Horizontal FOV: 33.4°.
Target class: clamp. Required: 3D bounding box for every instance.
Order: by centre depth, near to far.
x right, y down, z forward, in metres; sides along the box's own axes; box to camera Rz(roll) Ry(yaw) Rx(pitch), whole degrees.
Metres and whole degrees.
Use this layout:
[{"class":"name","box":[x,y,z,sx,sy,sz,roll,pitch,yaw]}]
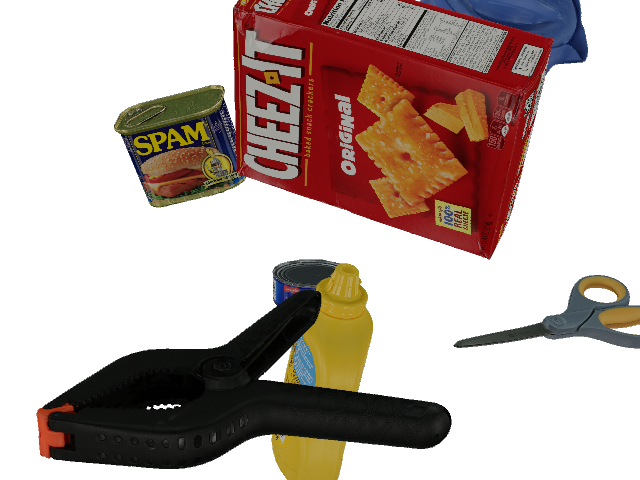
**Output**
[{"class":"clamp","box":[-0.054,0.080,0.600,0.209,0.036,0.165,-7,25,-19]}]

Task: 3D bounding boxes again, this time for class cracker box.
[{"class":"cracker box","box":[0.044,-0.092,0.775,0.214,0.164,0.072,19,49,14]}]

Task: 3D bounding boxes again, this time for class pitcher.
[{"class":"pitcher","box":[0.114,-0.147,0.968,0.144,0.149,0.243,-7,-32,-25]}]

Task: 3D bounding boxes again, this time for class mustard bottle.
[{"class":"mustard bottle","box":[0.003,0.102,0.861,0.058,0.192,0.096,4,31,-13]}]

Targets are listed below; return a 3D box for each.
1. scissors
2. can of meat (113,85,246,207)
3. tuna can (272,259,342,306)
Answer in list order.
[{"class":"scissors","box":[0.191,0.059,0.872,0.201,0.016,0.096,2,33,-14]},{"class":"can of meat","box":[-0.124,-0.084,0.971,0.102,0.084,0.057,-12,30,10]},{"class":"tuna can","box":[-0.008,0.049,1.125,0.086,0.034,0.086,1,17,-1]}]
